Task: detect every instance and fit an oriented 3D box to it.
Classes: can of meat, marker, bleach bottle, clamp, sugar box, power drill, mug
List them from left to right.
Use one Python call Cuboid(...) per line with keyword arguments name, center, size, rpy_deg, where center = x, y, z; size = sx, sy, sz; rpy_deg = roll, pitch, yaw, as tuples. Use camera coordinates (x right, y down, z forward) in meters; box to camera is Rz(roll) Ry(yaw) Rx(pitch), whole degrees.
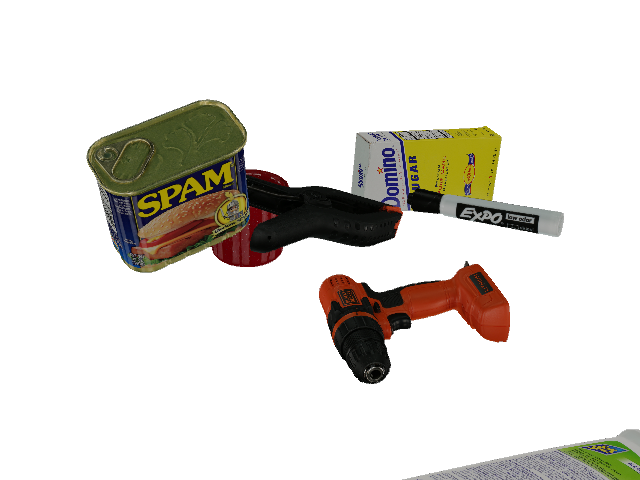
Cuboid(name="can of meat", center=(-0.098, -0.035, 0.720), size=(0.102, 0.084, 0.057), rpy_deg=(-24, 53, -18))
Cuboid(name="mug", center=(-0.093, -0.022, 1.184), size=(0.117, 0.081, 0.093), rpy_deg=(-8, 31, -16))
Cuboid(name="clamp", center=(-0.009, -0.021, 0.968), size=(0.209, 0.036, 0.165), rpy_deg=(8, 22, -27))
Cuboid(name="power drill", center=(0.101, 0.084, 1.135), size=(0.187, 0.057, 0.184), rpy_deg=(-6, 28, -10))
Cuboid(name="sugar box", center=(0.127, -0.085, 1.286), size=(0.176, 0.093, 0.048), rpy_deg=(-7, 26, -22))
Cuboid(name="marker", center=(0.124, -0.022, 0.816), size=(0.121, 0.020, 0.020), rpy_deg=(11, 4, 23))
Cuboid(name="bleach bottle", center=(0.155, 0.159, 0.622), size=(0.250, 0.068, 0.103), rpy_deg=(-8, 20, -25))
